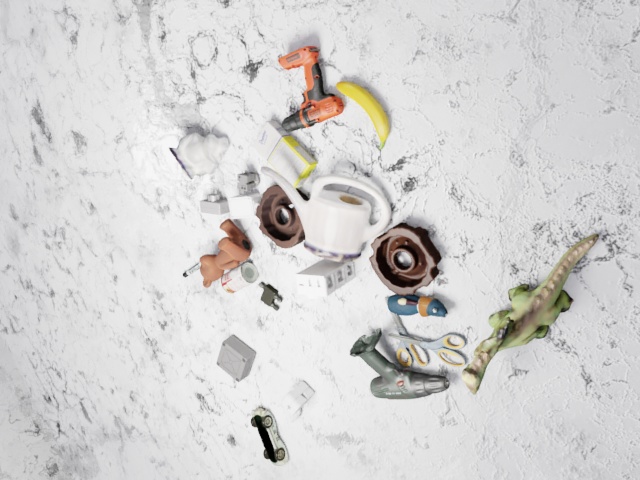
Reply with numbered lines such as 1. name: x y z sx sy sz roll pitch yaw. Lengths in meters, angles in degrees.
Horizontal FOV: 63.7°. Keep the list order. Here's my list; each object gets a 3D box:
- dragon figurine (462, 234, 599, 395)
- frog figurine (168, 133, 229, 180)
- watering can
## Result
1. dragon figurine: 0.412 0.164 1.054 0.123 0.245 0.402 38 124 23
2. frog figurine: -0.344 -0.264 1.530 0.159 0.121 0.139 -31 76 0
3. watering can: 0.004 -0.066 1.316 0.348 0.105 0.221 14 111 9
